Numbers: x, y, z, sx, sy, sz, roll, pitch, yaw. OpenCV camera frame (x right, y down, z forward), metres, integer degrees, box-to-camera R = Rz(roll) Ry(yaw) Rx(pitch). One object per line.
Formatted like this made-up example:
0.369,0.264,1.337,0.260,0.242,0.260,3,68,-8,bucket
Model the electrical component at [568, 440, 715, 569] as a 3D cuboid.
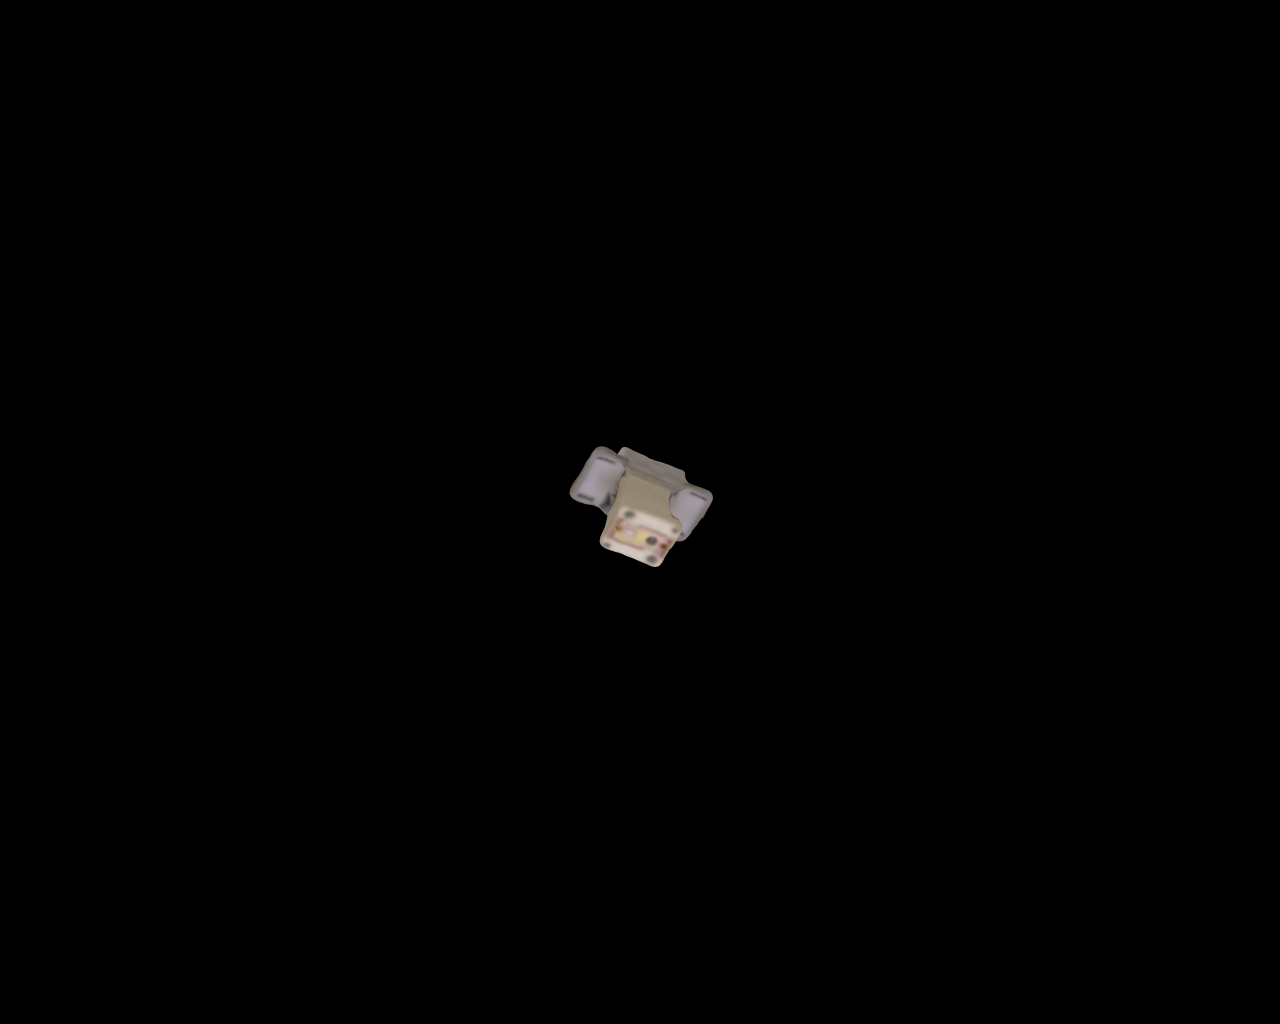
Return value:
0.001,-0.003,0.650,0.081,0.042,0.064,21,35,-15,electrical component
